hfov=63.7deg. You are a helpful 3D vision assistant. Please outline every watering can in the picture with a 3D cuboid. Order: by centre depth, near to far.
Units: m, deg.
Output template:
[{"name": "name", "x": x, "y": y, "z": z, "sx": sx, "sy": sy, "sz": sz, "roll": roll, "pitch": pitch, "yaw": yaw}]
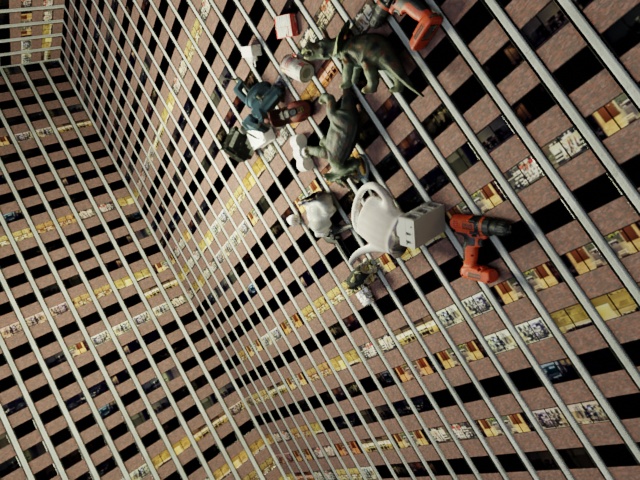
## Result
[{"name": "watering can", "x": 0.185, "y": -0.016, "z": 1.634, "sx": 0.105, "sy": 0.339, "sz": 0.227, "roll": -25, "pitch": 45, "yaw": -36}]

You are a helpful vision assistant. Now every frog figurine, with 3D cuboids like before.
[{"name": "frog figurine", "x": 0.006, "y": -0.095, "z": 1.879, "sx": 0.136, "sy": 0.158, "sz": 0.125, "roll": -19, "pitch": 18, "yaw": 39}]
